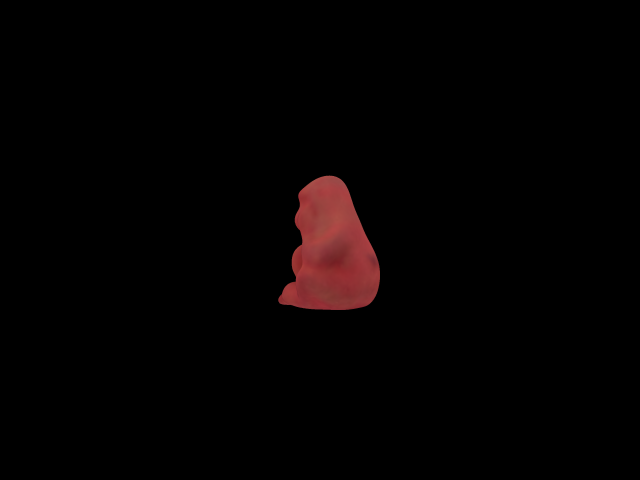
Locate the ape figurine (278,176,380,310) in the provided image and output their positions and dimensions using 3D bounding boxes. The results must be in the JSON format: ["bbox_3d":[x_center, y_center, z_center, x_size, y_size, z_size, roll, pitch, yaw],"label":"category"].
[{"bbox_3d":[0.004,0.001,0.400,0.076,0.092,0.078,0,0,13],"label":"ape figurine"}]
